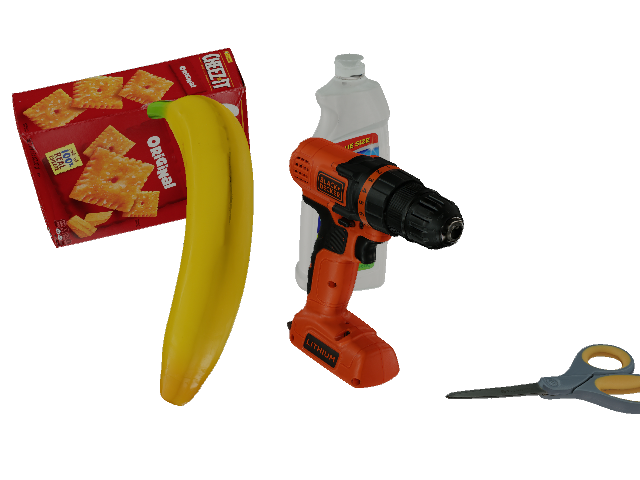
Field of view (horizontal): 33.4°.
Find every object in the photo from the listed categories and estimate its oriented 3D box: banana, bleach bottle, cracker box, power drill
[{"bbox_3d":[-0.064,-0.010,0.588,0.037,0.198,0.070,16,-37,-33],"label":"banana"},{"bbox_3d":[0.022,-0.071,1.127,0.102,0.251,0.068,-3,25,-4],"label":"bleach bottle"},{"bbox_3d":[-0.178,-0.087,1.055,0.213,0.072,0.164,-13,-39,-11],"label":"cracker box"},{"bbox_3d":[0.038,0.023,0.880,0.057,0.188,0.185,-11,28,-36],"label":"power drill"}]

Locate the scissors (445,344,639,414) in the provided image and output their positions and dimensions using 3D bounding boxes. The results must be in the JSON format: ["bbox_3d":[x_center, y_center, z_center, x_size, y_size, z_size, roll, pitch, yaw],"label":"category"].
[{"bbox_3d":[0.200,0.116,0.920,0.201,0.016,0.096,6,28,-5],"label":"scissors"}]
